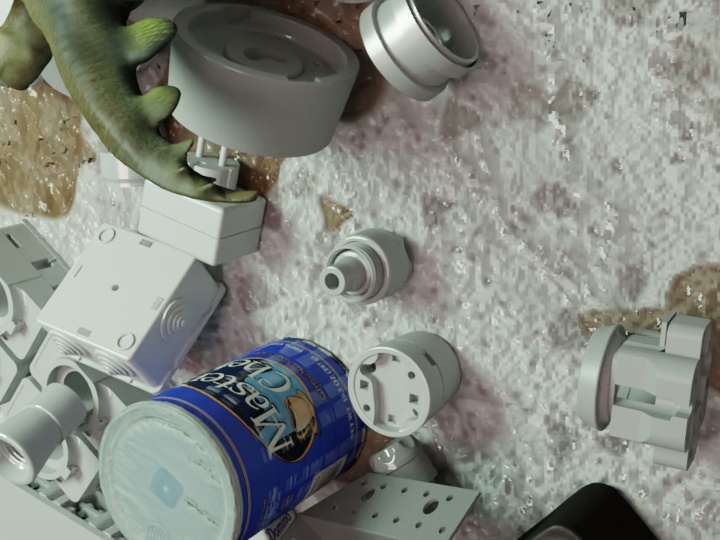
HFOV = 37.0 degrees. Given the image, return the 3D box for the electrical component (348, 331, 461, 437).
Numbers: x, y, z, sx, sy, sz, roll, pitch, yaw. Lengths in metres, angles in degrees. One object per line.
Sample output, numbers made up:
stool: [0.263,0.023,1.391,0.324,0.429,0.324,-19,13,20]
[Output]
electrical component: [0.028,0.066,0.645,0.055,0.047,0.055,9,107,30]

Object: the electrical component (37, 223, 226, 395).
electrical component: [-0.153,0.023,0.717,0.100,0.099,0.048,18,156,27]

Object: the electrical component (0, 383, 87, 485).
electrical component: [-0.215,0.106,0.720,0.044,0.065,0.044,15,127,21]

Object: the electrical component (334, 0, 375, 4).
electrical component: [-0.011,-0.190,0.600,0.080,0.051,0.080,9,107,30]

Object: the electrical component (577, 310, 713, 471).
electrical component: [0.149,0.060,0.563,0.057,0.058,0.078,10,108,27]

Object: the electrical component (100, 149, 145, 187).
electrical component: [-0.152,-0.086,0.718,0.045,0.045,0.055,6,106,30]

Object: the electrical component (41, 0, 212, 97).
electrical component: [-0.152,-0.146,0.676,0.138,0.073,0.052,-24,130,33]

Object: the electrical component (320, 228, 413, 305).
electrical component: [0.000,0.000,0.636,0.043,0.062,0.043,9,107,30]

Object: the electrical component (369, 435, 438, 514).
electrical component: [0.034,0.134,0.667,0.035,0.035,0.061,-35,86,33]

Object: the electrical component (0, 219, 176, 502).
electrical component: [-0.234,0.067,0.800,0.186,0.060,0.105,45,121,14]

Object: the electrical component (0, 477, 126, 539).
electrical component: [-0.203,0.212,0.817,0.150,0.062,0.089,22,113,25]

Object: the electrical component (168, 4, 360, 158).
electrical component: [-0.060,-0.104,0.622,0.108,0.108,0.060,31,123,22]

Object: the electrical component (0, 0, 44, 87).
electrical component: [-0.256,-0.189,0.748,0.113,0.057,0.078,47,122,13]

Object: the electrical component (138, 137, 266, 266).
electrical component: [-0.099,-0.053,0.692,0.066,0.047,0.076,23,114,25]
